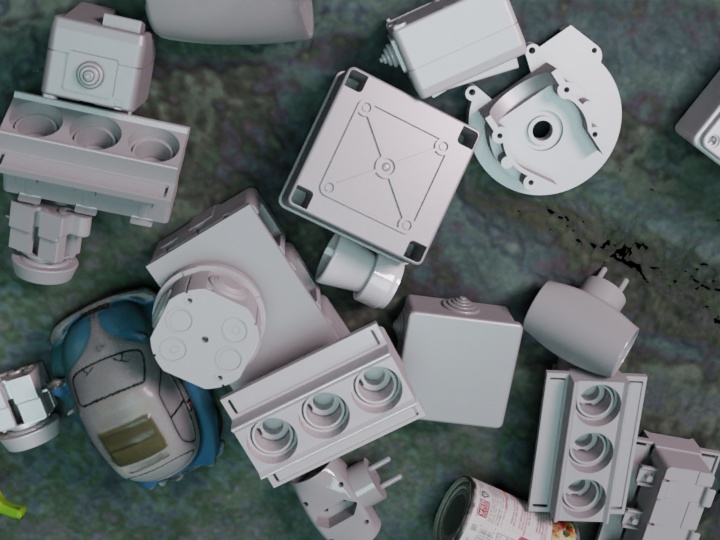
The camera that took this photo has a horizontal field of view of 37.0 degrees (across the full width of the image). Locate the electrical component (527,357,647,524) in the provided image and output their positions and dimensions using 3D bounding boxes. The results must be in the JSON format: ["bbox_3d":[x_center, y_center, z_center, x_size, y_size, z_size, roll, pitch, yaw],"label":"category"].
[{"bbox_3d":[0.177,0.133,0.860,0.079,0.063,0.121,3,109,-4],"label":"electrical component"}]

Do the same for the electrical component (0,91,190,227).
[{"bbox_3d":[-0.189,-0.077,0.763,0.121,0.078,0.063,11,137,-7],"label":"electrical component"}]

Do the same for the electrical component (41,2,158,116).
[{"bbox_3d":[-0.175,-0.144,0.727,0.062,0.096,0.061,11,104,-7],"label":"electrical component"}]

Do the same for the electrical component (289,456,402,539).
[{"bbox_3d":[-0.005,0.179,0.876,0.079,0.043,0.077,-30,108,6],"label":"electrical component"}]

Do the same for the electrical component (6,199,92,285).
[{"bbox_3d":[-0.230,-0.022,0.790,0.066,0.048,0.055,18,111,14],"label":"electrical component"}]

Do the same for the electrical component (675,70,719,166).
[{"bbox_3d":[0.310,-0.111,0.789,0.109,0.056,0.108,33,104,-14],"label":"electrical component"}]

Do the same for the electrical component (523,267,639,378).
[{"bbox_3d":[0.179,0.032,0.830,0.077,0.043,0.079,30,67,19],"label":"electrical component"}]

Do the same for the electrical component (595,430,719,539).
[{"bbox_3d":[0.247,0.204,0.888,0.079,0.063,0.121,11,108,-7],"label":"electrical component"}]

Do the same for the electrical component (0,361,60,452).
[{"bbox_3d":[-0.262,0.107,0.835,0.066,0.048,0.055,-17,102,3],"label":"electrical component"}]

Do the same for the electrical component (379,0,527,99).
[{"bbox_3d":[0.062,-0.158,0.755,0.096,0.061,0.061,-24,108,5],"label":"electrical component"}]

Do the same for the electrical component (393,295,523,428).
[{"bbox_3d":[0.072,0.069,0.840,0.100,0.048,0.099,7,108,-6],"label":"electrical component"}]

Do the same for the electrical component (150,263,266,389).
[{"bbox_3d":[-0.106,0.039,0.751,0.080,0.051,0.080,-1,109,-3],"label":"electrical component"}]

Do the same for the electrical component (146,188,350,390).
[{"bbox_3d":[-0.078,0.026,0.809,0.089,0.061,0.150,-30,108,7],"label":"electrical component"}]

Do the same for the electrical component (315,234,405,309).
[{"bbox_3d":[0.000,0.000,0.814,0.055,0.045,0.045,25,105,-12],"label":"electrical component"}]

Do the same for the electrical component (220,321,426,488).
[{"bbox_3d":[-0.026,0.091,0.767,0.121,0.063,0.078,-26,108,6],"label":"electrical component"}]

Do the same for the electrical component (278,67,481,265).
[{"bbox_3d":[0.013,-0.073,0.770,0.109,0.056,0.108,25,88,-11],"label":"electrical component"}]
